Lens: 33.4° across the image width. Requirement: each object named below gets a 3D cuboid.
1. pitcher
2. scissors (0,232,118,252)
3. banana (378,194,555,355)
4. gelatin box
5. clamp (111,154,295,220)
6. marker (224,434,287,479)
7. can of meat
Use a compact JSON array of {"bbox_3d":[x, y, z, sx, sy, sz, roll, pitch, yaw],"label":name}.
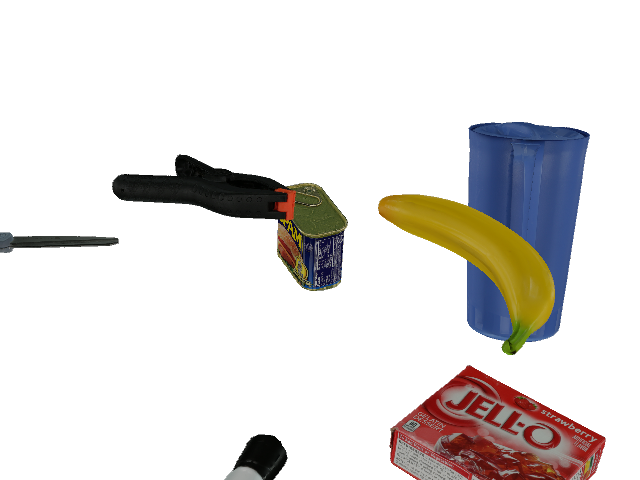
[{"bbox_3d":[0.226,-0.010,1.212,0.149,0.243,0.145,-7,17,-33],"label":"pitcher"},{"bbox_3d":[-0.276,0.009,0.872,0.202,0.016,0.096,5,24,6],"label":"scissors"},{"bbox_3d":[0.115,0.009,0.784,0.069,0.037,0.198,-11,34,-22],"label":"banana"},{"bbox_3d":[0.093,0.110,0.565,0.089,0.030,0.073,28,39,32],"label":"gelatin box"},{"bbox_3d":[-0.108,-0.047,1.012,0.172,0.039,0.120,14,27,33],"label":"clamp"},{"bbox_3d":[-0.041,0.112,0.414,0.020,0.020,0.121,0,23,21],"label":"marker"},{"bbox_3d":[-0.012,-0.003,1.217,0.057,0.084,0.102,-13,39,-20],"label":"can of meat"}]
